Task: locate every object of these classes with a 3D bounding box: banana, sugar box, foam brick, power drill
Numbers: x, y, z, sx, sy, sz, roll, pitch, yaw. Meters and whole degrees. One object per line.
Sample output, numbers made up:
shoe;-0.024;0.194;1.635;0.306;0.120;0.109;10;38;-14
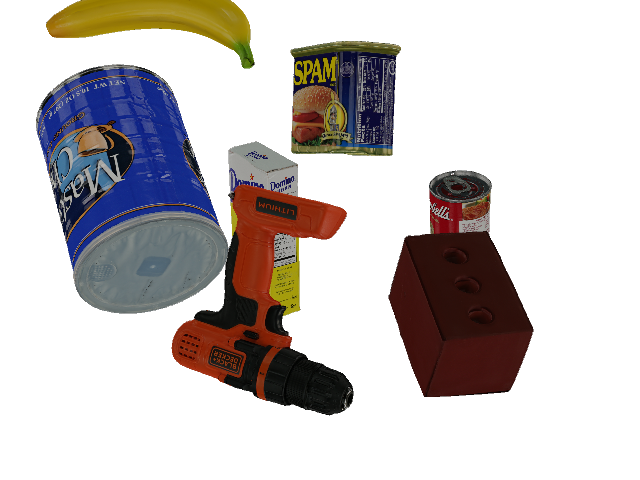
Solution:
banana;-0.141;-0.195;0.934;0.198;0.037;0.069;10;47;16
sugar box;-0.062;-0.011;1.178;0.048;0.176;0.093;-17;28;-27
foam brick;0.076;0.041;0.594;0.053;0.078;0.051;-3;-44;-16
power drill;-0.037;0.052;0.973;0.185;0.187;0.057;16;0;23

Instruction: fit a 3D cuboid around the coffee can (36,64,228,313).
coffee can;-0.132;-0.036;0.735;0.102;0.140;0.103;-16;-33;-11

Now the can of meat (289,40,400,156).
can of meat;0.017;-0.109;0.838;0.057;0.084;0.102;-1;5;-29

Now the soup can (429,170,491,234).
soup can;0.156;-0.018;1.185;0.068;0.102;0.068;-4;32;2
